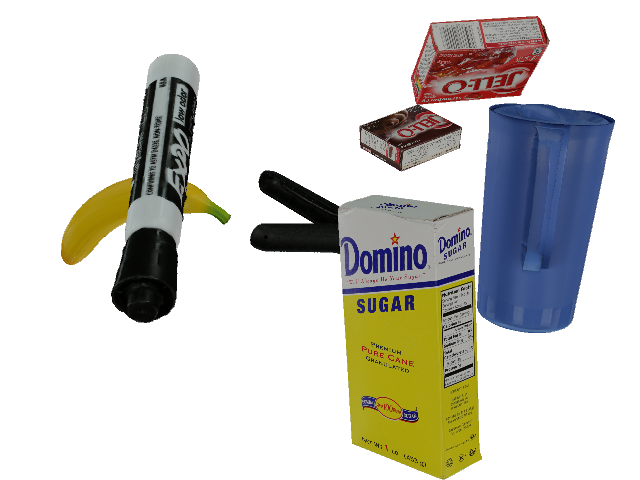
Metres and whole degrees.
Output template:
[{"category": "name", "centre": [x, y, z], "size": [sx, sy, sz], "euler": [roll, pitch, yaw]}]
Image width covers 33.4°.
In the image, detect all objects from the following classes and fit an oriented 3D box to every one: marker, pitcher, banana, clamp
[{"category": "marker", "centre": [-0.052, -0.020, 0.348], "size": [0.020, 0.020, 0.121], "euler": [0, 43, -2]}, {"category": "pitcher", "centre": [0.236, -0.024, 1.165], "size": [0.149, 0.243, 0.145], "euler": [-7, 19, -35]}, {"category": "banana", "centre": [-0.183, -0.023, 1.016], "size": [0.198, 0.069, 0.037], "euler": [-13, 19, 28]}, {"category": "clamp", "centre": [0.027, -0.004, 1.041], "size": [0.210, 0.036, 0.164], "euler": [19, 23, -1]}]

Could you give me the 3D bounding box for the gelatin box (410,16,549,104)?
[{"category": "gelatin box", "centre": [0.120, -0.137, 0.817], "size": [0.089, 0.030, 0.073], "euler": [-5, -23, -11]}]

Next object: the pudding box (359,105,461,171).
[{"category": "pudding box", "centre": [0.123, -0.142, 1.465], "size": [0.113, 0.039, 0.090], "euler": [-25, 40, -29]}]

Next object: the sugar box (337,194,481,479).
[{"category": "sugar box", "centre": [0.059, 0.062, 0.718], "size": [0.048, 0.176, 0.094], "euler": [-18, 18, -39]}]
